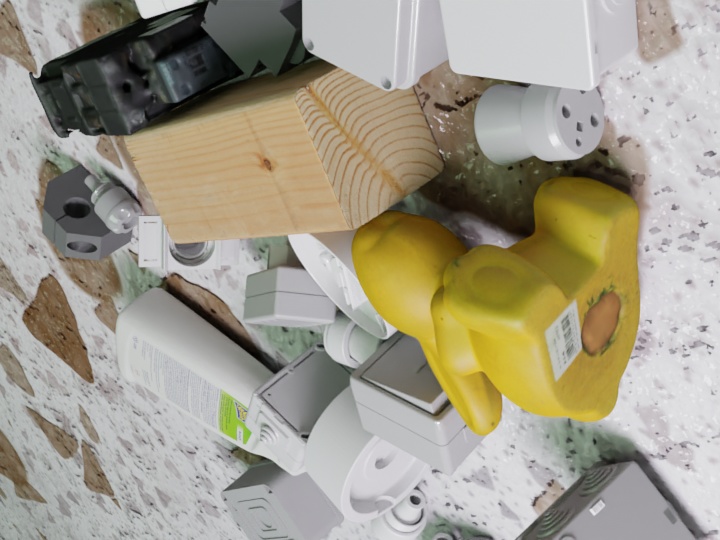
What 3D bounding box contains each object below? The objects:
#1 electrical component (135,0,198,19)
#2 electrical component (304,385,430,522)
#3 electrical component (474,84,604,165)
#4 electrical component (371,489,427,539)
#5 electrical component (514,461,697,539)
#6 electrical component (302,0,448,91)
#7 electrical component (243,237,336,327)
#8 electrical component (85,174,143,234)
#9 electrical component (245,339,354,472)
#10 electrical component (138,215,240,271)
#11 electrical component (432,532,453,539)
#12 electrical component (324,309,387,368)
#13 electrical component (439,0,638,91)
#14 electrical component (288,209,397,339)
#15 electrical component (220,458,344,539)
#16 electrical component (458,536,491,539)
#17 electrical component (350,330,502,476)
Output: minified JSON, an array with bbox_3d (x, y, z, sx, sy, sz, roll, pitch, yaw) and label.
[{"bbox_3d":[-0.104,-0.202,0.693,0.077,0.065,0.047,-11,114,22],"label":"electrical component"},{"bbox_3d":[0.006,0.128,0.811,0.060,0.108,0.108,36,143,33],"label":"electrical component"},{"bbox_3d":[0.096,-0.080,0.575,0.055,0.045,0.045,1,120,49],"label":"electrical component"},{"bbox_3d":[0.036,0.202,0.893,0.043,0.043,0.062,45,144,12],"label":"electrical component"},{"bbox_3d":[0.161,0.179,0.679,0.099,0.100,0.048,52,158,2],"label":"electrical component"},{"bbox_3d":[0.013,-0.164,0.588,0.078,0.057,0.113,32,140,28],"label":"electrical component"},{"bbox_3d":[-0.052,0.003,0.814,0.083,0.047,0.075,167,108,-67],"label":"electrical component"},{"bbox_3d":[-0.228,-0.063,0.979,0.061,0.035,0.035,45,145,16],"label":"electrical component"},{"bbox_3d":[-0.047,0.115,0.867,0.062,0.096,0.061,42,144,16],"label":"electrical component"},{"bbox_3d":[-0.140,-0.026,0.875,0.064,0.081,0.042,-144,55,-69],"label":"electrical component"},{"bbox_3d":[0.068,0.244,0.893,0.043,0.043,0.062,28,137,32],"label":"electrical component"},{"bbox_3d":[0.007,0.053,0.795,0.055,0.045,0.045,15,131,42],"label":"electrical component"},{"bbox_3d":[0.086,-0.142,0.528,0.100,0.048,0.099,17,132,41],"label":"electrical component"},{"bbox_3d":[0.000,0.000,0.734,0.099,0.064,0.099,45,153,30],"label":"electrical component"},{"bbox_3d":[-0.072,0.221,1.023,0.078,0.057,0.113,57,145,-5],"label":"electrical component"},{"bbox_3d":[0.100,0.251,0.862,0.040,0.040,0.078,-2,118,50],"label":"electrical component"},{"bbox_3d":[0.039,0.081,0.727,0.096,0.062,0.061,23,142,37],"label":"electrical component"}]
